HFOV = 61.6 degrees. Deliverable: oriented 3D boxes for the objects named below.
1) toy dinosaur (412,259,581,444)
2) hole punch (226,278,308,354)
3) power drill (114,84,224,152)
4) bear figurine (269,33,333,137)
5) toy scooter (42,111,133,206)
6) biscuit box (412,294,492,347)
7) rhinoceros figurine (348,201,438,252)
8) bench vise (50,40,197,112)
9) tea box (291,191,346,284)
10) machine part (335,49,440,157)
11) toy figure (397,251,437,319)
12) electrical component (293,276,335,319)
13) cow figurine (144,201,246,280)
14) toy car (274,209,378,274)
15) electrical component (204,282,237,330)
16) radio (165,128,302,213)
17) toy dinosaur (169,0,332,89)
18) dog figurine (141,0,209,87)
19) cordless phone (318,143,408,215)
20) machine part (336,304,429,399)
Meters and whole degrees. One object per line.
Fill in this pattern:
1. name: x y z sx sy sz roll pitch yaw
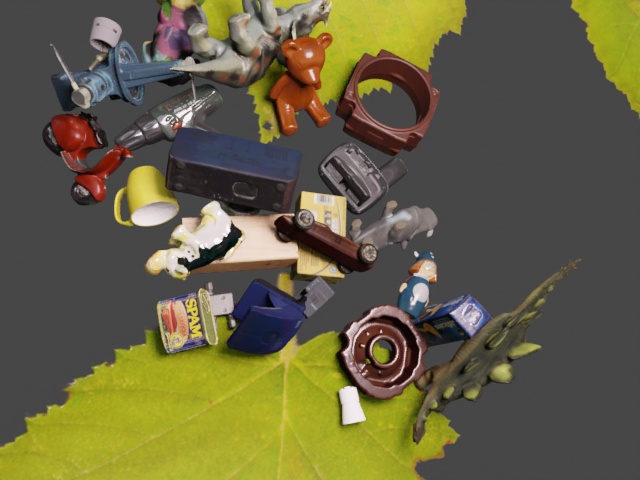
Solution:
1. toy dinosaur: 0.330 0.203 1.029 0.105 0.198 0.471 45 70 -2
2. hole punch: -0.096 0.148 0.953 0.116 0.142 0.092 28 28 -11
3. power drill: -0.255 -0.190 1.064 0.207 0.086 0.232 41 68 7
4. bear figurine: -0.029 -0.316 1.090 0.120 0.196 0.132 -19 81 -22
5. toy scooter: -0.421 -0.165 0.992 0.135 0.075 0.184 -27 86 11
6. biscuit box: 0.240 0.155 1.016 0.059 0.202 0.063 -40 86 -20
7. rhinoceros figurine: 0.150 -0.017 1.097 0.190 0.112 0.073 -24 52 -7
8. bench vise: -0.354 -0.302 0.989 0.241 0.224 0.128 -7 109 3
9. tea box: -0.002 -0.003 1.072 0.098 0.068 0.169 8 73 -12
10. machine part: 0.151 -0.305 1.193 0.201 0.087 0.201 26 68 -6
11. toy figure: 0.206 0.088 1.108 0.064 0.058 0.154 46 60 -40
12. electrical component: -0.014 0.107 1.009 0.075 0.119 0.048 -41 89 -24
13. cow figurine: -0.212 0.018 0.917 0.098 0.068 0.167 47 70 -5
14. toy car: 0.012 0.000 0.978 0.202 0.089 0.053 29 64 -17
15. electrical component: -0.189 0.123 1.011 0.063 0.021 0.094 -8 75 -17
16. radio: -0.151 -0.124 0.953 0.230 0.073 0.131 10 34 -6
17. toy dinosaur: -0.141 -0.380 1.072 0.131 0.191 0.405 20 58 34
18. dog figurine: -0.279 -0.427 1.047 0.108 0.219 0.191 28 68 -2
19. cordless phone: 0.101 -0.154 1.150 0.184 0.088 0.146 -37 85 -32
20. machine part: 0.120 0.217 1.046 0.179 0.056 0.179 4 74 -13
